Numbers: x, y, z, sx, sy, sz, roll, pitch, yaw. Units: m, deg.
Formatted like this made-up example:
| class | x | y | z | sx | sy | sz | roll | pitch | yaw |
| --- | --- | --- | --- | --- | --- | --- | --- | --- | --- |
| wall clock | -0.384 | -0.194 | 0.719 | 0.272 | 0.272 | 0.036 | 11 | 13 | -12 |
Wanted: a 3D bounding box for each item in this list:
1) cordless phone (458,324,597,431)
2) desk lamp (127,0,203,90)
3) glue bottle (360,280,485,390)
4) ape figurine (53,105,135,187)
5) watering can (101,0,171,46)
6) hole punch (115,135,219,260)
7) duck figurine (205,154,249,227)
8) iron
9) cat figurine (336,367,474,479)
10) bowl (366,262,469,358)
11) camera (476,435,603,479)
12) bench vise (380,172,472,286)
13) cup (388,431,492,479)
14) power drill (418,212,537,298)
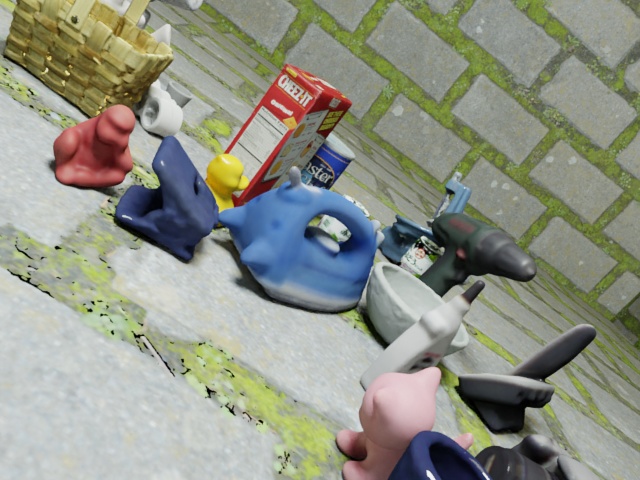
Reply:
| class | x | y | z | sx | sy | sz | roll | pitch | yaw |
| --- | --- | --- | --- | --- | --- | --- | --- | --- | --- |
| cordless phone | 0.296 | 0.175 | 0.803 | 0.148 | 0.185 | 0.094 | 17 | 27 | -51 |
| desk lamp | -0.303 | -0.390 | 0.974 | 0.203 | 0.213 | 0.118 | 40 | 17 | 4 |
| glue bottle | 0.122 | 0.109 | 0.636 | 0.078 | 0.173 | 0.037 | 17 | 27 | -51 |
| ape figurine | -0.226 | -0.101 | 0.596 | 0.078 | 0.092 | 0.076 | 32 | 18 | -21 |
| watering can | -0.313 | -0.348 | 0.878 | 0.174 | 0.194 | 0.100 | 21 | 24 | -45 |
| hole punch | -0.151 | -0.049 | 0.620 | 0.101 | 0.091 | 0.108 | 32 | 18 | -20 |
| duck figurine | -0.135 | -0.071 | 0.720 | 0.105 | 0.086 | 0.077 | 17 | 27 | -51 |
| iron | 0.007 | 0.003 | 0.726 | 0.259 | 0.141 | 0.118 | 21 | 24 | -45 |
| cat figurine | 0.076 | 0.164 | 0.493 | 0.128 | 0.117 | 0.067 | 33 | 18 | -19 |
| bowl | 0.122 | 0.110 | 0.802 | 0.168 | 0.074 | 0.167 | 35 | 17 | -12 |
| camera | 0.225 | 0.255 | 0.596 | 0.137 | 0.100 | 0.143 | 35 | 17 | -12 |
| bench vise | 0.233 | -0.008 | 1.089 | 0.207 | 0.219 | 0.122 | 47 | 18 | 25 |
| cup | 0.085 | 0.216 | 0.419 | 0.092 | 0.095 | 0.117 | 20 | 24 | -46 |
| power drill | 0.207 | 0.058 | 0.882 | 0.076 | 0.208 | 0.229 | 30 | 19 | -26 |
